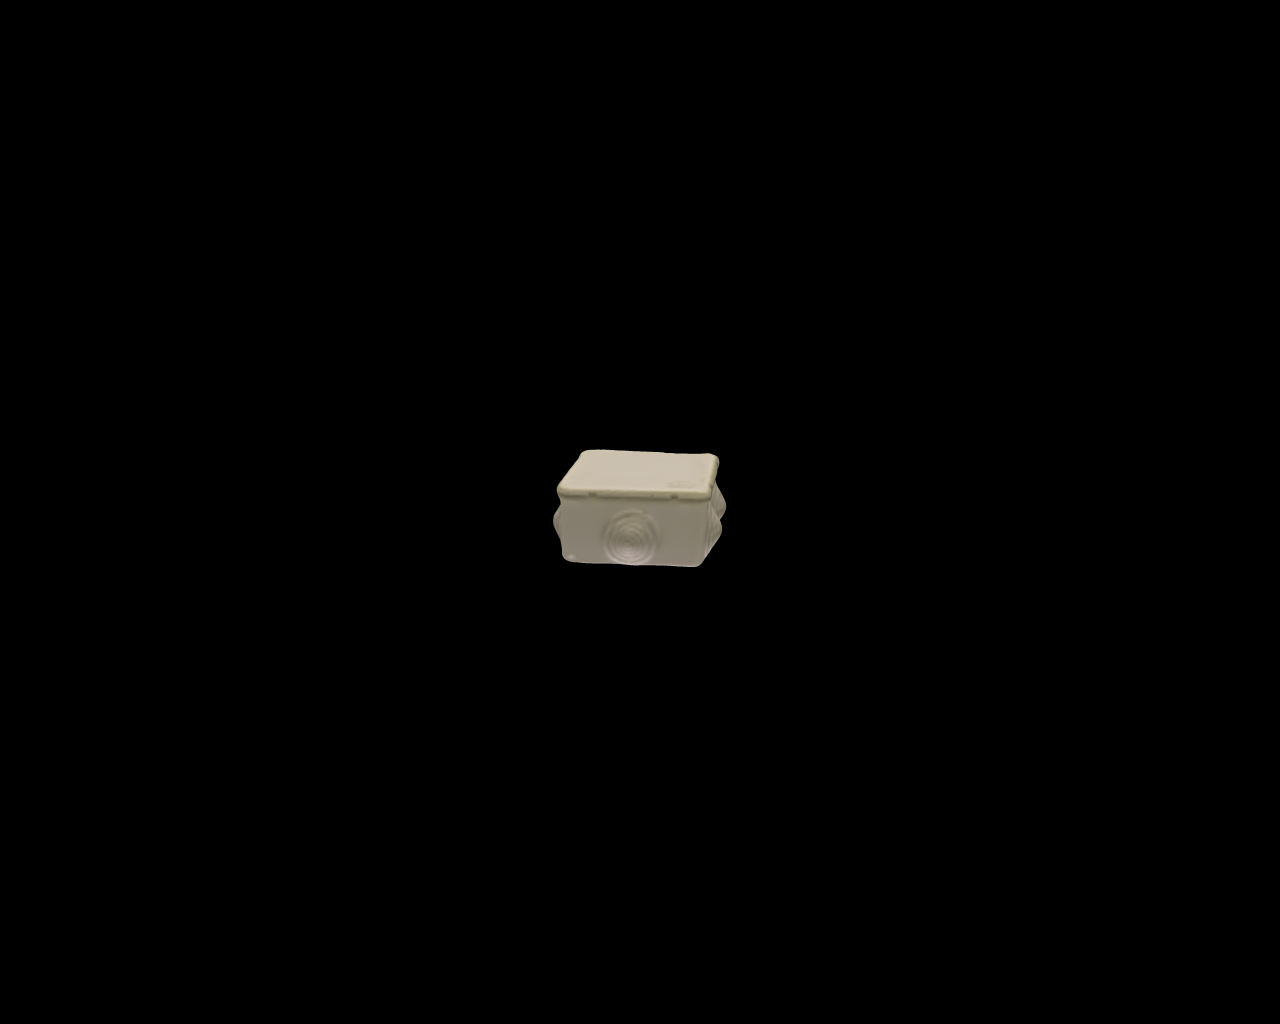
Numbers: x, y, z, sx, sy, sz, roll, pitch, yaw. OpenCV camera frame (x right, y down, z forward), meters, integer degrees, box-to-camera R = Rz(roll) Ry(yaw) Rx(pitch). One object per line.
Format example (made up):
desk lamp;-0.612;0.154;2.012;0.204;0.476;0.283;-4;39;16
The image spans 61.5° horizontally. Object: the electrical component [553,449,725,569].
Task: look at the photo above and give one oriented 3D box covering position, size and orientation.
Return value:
electrical component;0.001;-0.003;0.650;0.100;0.048;0.100;2;18;7
